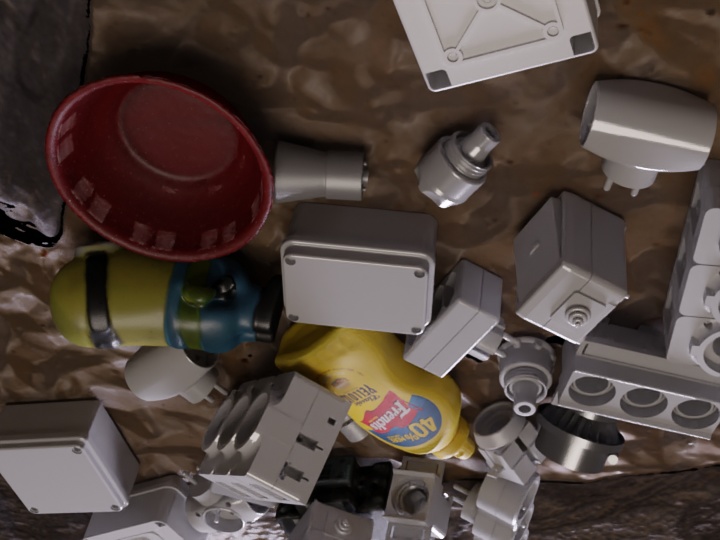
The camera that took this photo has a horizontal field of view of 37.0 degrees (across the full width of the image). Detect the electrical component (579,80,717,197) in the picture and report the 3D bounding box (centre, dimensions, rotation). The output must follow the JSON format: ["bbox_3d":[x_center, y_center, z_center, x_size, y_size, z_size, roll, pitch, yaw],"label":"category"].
[{"bbox_3d":[0.182,-0.080,0.706,0.077,0.043,0.079,11,134,0],"label":"electrical component"}]

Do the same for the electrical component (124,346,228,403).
[{"bbox_3d":[-0.149,0.089,0.931,0.077,0.044,0.079,-30,122,33],"label":"electrical component"}]

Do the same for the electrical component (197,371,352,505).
[{"bbox_3d":[-0.078,0.139,0.892,0.062,0.089,0.150,31,160,-15],"label":"electrical component"}]

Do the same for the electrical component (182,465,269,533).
[{"bbox_3d":[-0.140,0.217,1.050,0.077,0.044,0.079,-23,125,29],"label":"electrical component"}]

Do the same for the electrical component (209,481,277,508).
[{"bbox_3d":[-0.098,0.175,1.001,0.066,0.047,0.076,16,132,-6],"label":"electrical component"}]

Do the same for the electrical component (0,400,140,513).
[{"bbox_3d":[-0.285,0.181,1.036,0.109,0.056,0.108,-5,132,16],"label":"electrical component"}]

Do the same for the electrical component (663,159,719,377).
[{"bbox_3d":[0.272,0.003,0.755,0.089,0.061,0.150,5,134,6],"label":"electrical component"}]

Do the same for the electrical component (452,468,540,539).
[{"bbox_3d":[0.118,0.223,1.003,0.074,0.052,0.138,24,138,23],"label":"electrical component"}]

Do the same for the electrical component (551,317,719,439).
[{"bbox_3d":[0.220,0.082,0.839,0.121,0.063,0.078,13,134,-1],"label":"electrical component"}]

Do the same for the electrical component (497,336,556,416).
[{"bbox_3d":[0.133,0.087,0.862,0.048,0.062,0.048,5,134,6],"label":"electrical component"}]

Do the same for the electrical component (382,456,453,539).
[{"bbox_3d":[0.055,0.216,0.989,0.042,0.081,0.063,2,153,26],"label":"electrical component"}]

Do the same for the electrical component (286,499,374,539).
[{"bbox_3d":[-0.030,0.259,0.978,0.062,0.061,0.096,22,133,-9],"label":"electrical component"}]

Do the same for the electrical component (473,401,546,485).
[{"bbox_3d":[0.128,0.146,0.925,0.048,0.066,0.055,6,138,57],"label":"electrical component"}]

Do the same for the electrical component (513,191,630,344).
[{"bbox_3d":[0.145,0.001,0.753,0.061,0.096,0.061,25,133,-13],"label":"electrical component"}]

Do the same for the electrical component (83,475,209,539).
[{"bbox_3d":[-0.214,0.261,1.098,0.113,0.057,0.078,-19,127,26],"label":"electrical component"}]

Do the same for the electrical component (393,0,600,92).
[{"bbox_3d":[0.076,-0.172,0.631,0.109,0.056,0.108,-11,130,20],"label":"electrical component"}]

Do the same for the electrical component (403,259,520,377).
[{"bbox_3d":[0.088,0.046,0.842,0.076,0.047,0.083,27,132,-14],"label":"electrical component"}]

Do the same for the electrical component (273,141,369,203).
[{"bbox_3d":[-0.027,-0.068,0.762,0.065,0.044,0.044,3,134,2],"label":"electrical component"}]

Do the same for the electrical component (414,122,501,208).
[{"bbox_3d":[0.070,-0.075,0.734,0.043,0.043,0.062,31,130,-18],"label":"electrical component"}]

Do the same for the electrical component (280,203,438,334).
[{"bbox_3d":[0.000,0.000,0.808,0.113,0.057,0.078,6,134,6],"label":"electrical component"}]
